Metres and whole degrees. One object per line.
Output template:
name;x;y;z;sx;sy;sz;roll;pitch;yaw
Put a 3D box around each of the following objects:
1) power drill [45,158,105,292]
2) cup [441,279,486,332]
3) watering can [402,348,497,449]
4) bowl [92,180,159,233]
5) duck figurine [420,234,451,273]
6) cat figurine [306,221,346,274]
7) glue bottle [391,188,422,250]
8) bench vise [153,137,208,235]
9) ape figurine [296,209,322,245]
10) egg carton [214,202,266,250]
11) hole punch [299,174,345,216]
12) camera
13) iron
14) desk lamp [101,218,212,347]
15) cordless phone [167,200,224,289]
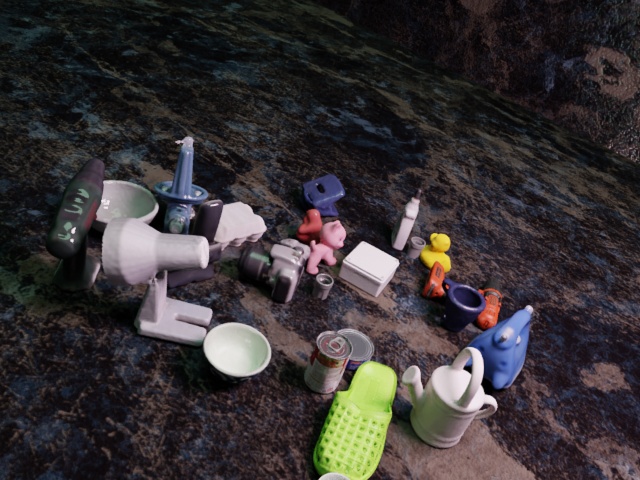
power drill;-0.458;-0.018;1.088;0.076;0.208;0.229;10;35;-12
cup;0.309;0.153;1.307;0.092;0.095;0.117;-13;45;-37
watering can;0.232;0.273;1.018;0.173;0.194;0.100;2;37;-22
bowl;-0.447;-0.058;1.267;0.167;0.075;0.167;13;35;-9
duck figurine;0.310;0.028;1.490;0.078;0.086;0.104;1;38;-24
cat figurine;0.012;0.005;1.355;0.067;0.118;0.128;37;38;25
glue bottle;0.230;-0.060;1.497;0.037;0.173;0.078;16;34;-3
bench vise;-0.296;-0.103;1.270;0.122;0.220;0.207;-4;40;-29
ape figurine;-0.022;-0.037;1.420;0.078;0.092;0.076;-18;49;-41
egg carton;-0.208;-0.033;1.348;0.151;0.069;0.107;-18;48;-41
hole punch;0.004;-0.122;1.551;0.101;0.091;0.108;-1;39;-26
camera;-0.101;0.046;1.260;0.137;0.101;0.143;20;34;2
iron;0.410;0.206;1.240;0.118;0.141;0.259;34;37;22
desk lamp;-0.289;0.068;1.042;0.203;0.213;0.118;14;35;-7
cordless phone;-0.269;-0.003;1.175;0.148;0.185;0.094;-18;49;-41
